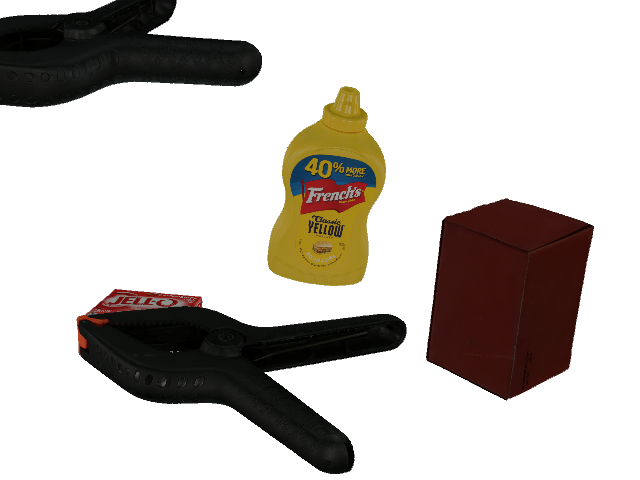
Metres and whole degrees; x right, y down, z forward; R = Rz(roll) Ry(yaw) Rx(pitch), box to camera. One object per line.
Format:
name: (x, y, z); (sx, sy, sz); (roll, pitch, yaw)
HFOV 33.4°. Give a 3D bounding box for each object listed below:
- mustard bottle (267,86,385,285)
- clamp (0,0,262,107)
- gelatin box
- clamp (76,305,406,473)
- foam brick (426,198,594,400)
mustard bottle: (0.010, -0.052, 0.999); (0.096, 0.192, 0.058); (9, 28, -5)
clamp: (-0.131, -0.111, 0.599); (0.171, 0.039, 0.120); (-8, 29, -23)
gelatin box: (-0.160, 0.071, 0.962); (0.089, 0.030, 0.073); (5, 19, 13)
clamp: (-0.051, 0.073, 0.677); (0.210, 0.036, 0.164); (11, 24, 19)
foam brick: (0.089, 0.026, 0.508); (0.052, 0.078, 0.051); (-16, 30, -41)
